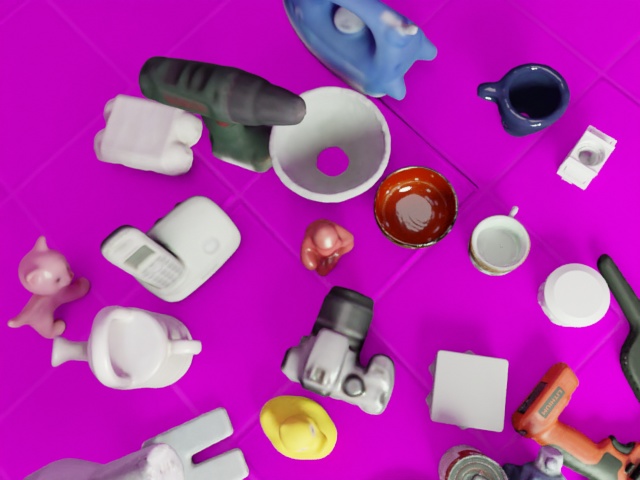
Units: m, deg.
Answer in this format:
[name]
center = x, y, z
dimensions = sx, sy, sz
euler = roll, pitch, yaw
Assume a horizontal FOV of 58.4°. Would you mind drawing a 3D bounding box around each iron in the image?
[iron]
center = 0.038, -0.317, 0.813
dimensions = 0.258, 0.141, 0.119
euler = 35, 83, 11

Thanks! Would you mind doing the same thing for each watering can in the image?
[watering can]
center = -0.240, 0.136, 0.707
dimensions = 0.173, 0.194, 0.101
euler = -24, 76, -1

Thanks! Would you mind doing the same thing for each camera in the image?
[camera]
center = 0.036, 0.135, 0.732
dimensions = 0.143, 0.101, 0.137
euler = 19, 80, 9

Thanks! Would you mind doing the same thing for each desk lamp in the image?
[desk lamp]
center = -0.212, 0.281, 0.662
dimensions = 0.203, 0.213, 0.118
euler = -26, 76, -1

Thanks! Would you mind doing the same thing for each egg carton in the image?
[egg carton]
center = -0.250, -0.152, 0.837
dimensions = 0.150, 0.069, 0.107
euler = 11, 79, 7

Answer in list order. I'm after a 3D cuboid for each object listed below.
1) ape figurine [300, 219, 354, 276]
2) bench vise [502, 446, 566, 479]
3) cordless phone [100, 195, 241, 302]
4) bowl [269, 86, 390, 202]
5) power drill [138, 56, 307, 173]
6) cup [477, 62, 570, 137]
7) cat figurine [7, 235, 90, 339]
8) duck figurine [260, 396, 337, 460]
[ape figurine]
center = 0.007, 0.003, 0.769
dimensions = 0.078, 0.092, 0.076
euler = -11, 77, 2
[bench vise]
center = 0.222, 0.334, 0.611
dimensions = 0.121, 0.220, 0.207
euler = -4, 77, 4
[cordless phone]
center = -0.191, 0.000, 0.738
dimensions = 0.094, 0.185, 0.147
euler = 43, 84, 12
[bowl]
center = 0.015, -0.125, 0.806
dimensions = 0.167, 0.075, 0.167
euler = -1, 77, 5
[power drill]
center = -0.113, -0.165, 0.757
dimensions = 0.229, 0.208, 0.076
euler = 19, 80, 9
[cup]
center = 0.269, -0.183, 0.787
dimensions = 0.117, 0.095, 0.092
euler = 10, 78, 7
[cat figurine]
center = -0.376, 0.064, 0.774
dimensions = 0.067, 0.118, 0.128
euler = 25, 81, 10
[duck figurine]
center = -0.031, 0.239, 0.722
dimensions = 0.104, 0.086, 0.077
euler = 27, 81, 10
